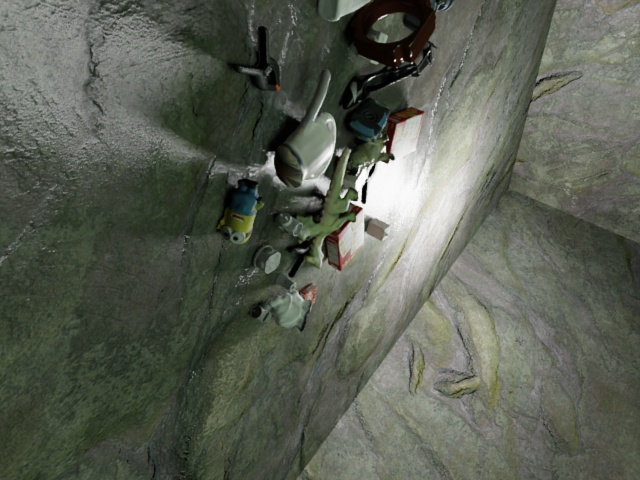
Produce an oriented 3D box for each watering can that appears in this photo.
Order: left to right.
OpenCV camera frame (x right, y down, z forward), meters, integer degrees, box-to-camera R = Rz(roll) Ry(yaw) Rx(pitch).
[{"bbox_3d":[-0.034,-0.280,1.409,0.228,0.105,0.339,-47,153,-27],"label":"watering can"}]

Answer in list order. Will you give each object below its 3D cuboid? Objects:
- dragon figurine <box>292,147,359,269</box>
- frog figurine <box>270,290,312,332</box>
[{"bbox_3d":[0.005,-0.083,1.655,0.247,0.123,0.401,-37,140,-39],"label":"dragon figurine"},{"bbox_3d":[-0.121,0.236,1.794,0.158,0.125,0.136,22,108,-27],"label":"frog figurine"}]
